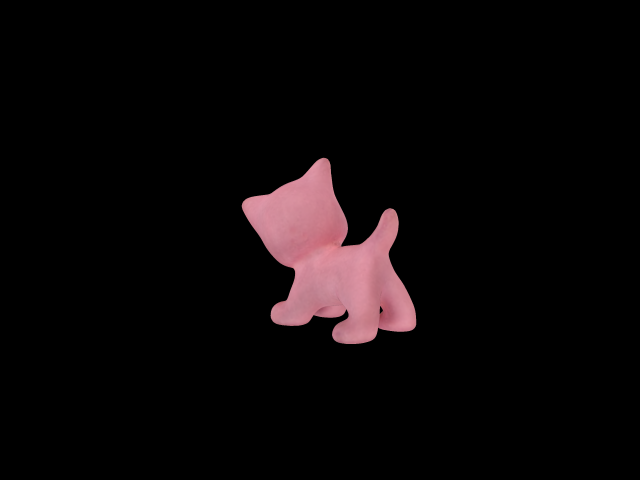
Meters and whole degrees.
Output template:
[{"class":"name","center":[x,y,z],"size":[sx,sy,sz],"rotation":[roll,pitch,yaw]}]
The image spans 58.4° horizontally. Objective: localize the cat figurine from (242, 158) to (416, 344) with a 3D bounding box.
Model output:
[{"class":"cat figurine","center":[0.004,0.001,0.400],"size":[0.127,0.118,0.067],"rotation":[6,9,43]}]
